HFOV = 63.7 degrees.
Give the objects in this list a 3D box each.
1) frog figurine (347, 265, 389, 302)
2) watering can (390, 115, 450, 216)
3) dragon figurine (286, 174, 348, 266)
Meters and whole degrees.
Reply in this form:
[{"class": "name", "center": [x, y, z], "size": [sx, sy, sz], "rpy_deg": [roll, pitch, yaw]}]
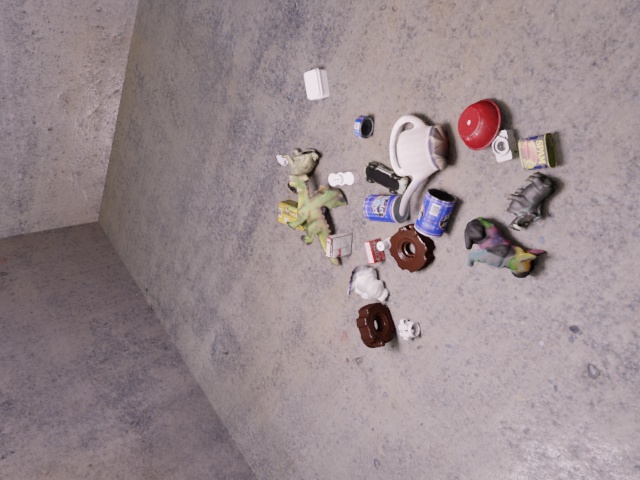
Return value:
[{"class": "frog figurine", "center": [0.196, 0.173, 2.041], "size": [0.159, 0.124, 0.136], "rpy_deg": [13, 104, 5]}, {"class": "watering can", "center": [0.338, -0.261, 1.759], "size": [0.223, 0.104, 0.348], "rpy_deg": [-5, 91, 45]}, {"class": "dragon figurine", "center": [0.006, -0.106, 2.116], "size": [0.409, 0.124, 0.240], "rpy_deg": [45, 111, -5]}]
